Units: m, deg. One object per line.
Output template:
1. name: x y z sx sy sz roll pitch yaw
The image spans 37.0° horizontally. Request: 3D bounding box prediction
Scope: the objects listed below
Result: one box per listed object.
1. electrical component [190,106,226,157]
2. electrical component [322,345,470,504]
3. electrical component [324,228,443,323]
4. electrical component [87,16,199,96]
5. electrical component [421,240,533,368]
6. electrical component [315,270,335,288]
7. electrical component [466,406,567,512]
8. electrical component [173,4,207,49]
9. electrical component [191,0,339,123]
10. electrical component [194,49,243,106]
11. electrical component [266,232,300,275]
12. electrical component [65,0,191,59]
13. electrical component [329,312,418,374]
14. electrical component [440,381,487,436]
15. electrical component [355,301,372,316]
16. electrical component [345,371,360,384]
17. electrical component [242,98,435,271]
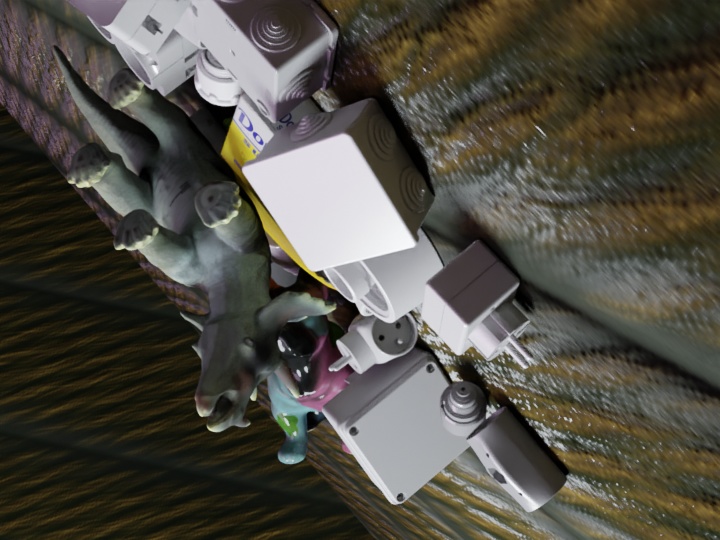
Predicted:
1. electrical component: -0.157 -0.124 1.047 0.047 0.055 0.055 49 167 -10
2. electrical component: 0.039 0.141 0.999 0.108 0.109 0.056 57 168 -26
3. electrical component: 0.006 -0.010 0.801 0.108 0.060 0.108 47 167 15
4. electrical component: -0.190 -0.223 0.869 0.150 0.062 0.089 49 167 5
5. electrical component: 0.082 0.032 0.689 0.076 0.047 0.065 47 167 16
6. electrical component: -0.022 -0.007 0.946 0.040 0.040 0.078 31 156 56
7. electrical component: 0.126 0.158 0.898 0.077 0.043 0.079 50 167 4
8. electrical component: -0.132 -0.186 0.738 0.077 0.079 0.044 49 155 5
9. electrical component: -0.062 -0.149 0.673 0.099 0.048 0.099 49 167 7
10. electrical component: -0.100 -0.155 0.795 0.048 0.048 0.062 47 160 15
11. electrical component: -0.072 -0.021 1.075 0.040 0.040 0.078 42 164 33
12. electrical component: -0.176 -0.219 0.696 0.150 0.089 0.062 37 -177 21
13. electrical component: 0.006 0.066 0.963 0.043 0.079 0.077 56 165 -4
14. electrical component: 0.087 0.113 0.910 0.040 0.040 0.078 45 166 22
15. electrical component: 0.000 0.000 0.894 0.065 0.044 0.044 51 168 21
16. electrical component: 0.029 0.109 1.044 0.081 0.064 0.042 58 166 -27
17. electrical component: -0.011 -0.054 0.686 0.100 0.048 0.099 -13 122 36
